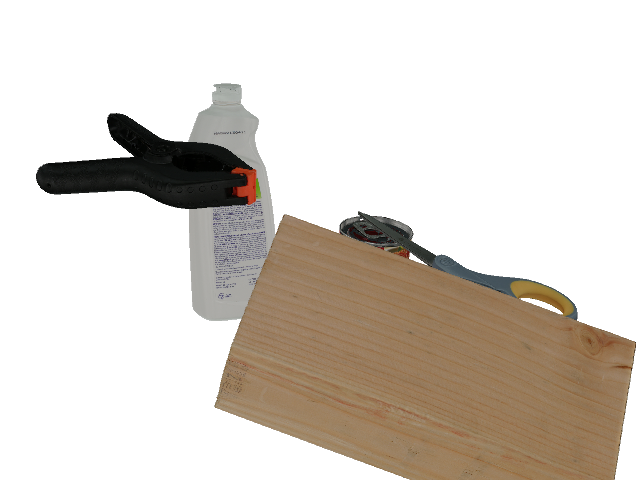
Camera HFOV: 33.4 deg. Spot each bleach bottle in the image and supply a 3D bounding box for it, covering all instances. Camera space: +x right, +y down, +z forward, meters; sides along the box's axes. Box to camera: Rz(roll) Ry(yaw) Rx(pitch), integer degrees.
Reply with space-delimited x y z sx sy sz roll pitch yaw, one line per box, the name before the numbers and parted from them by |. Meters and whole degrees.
bleach bottle | -0.092 -0.043 1.156 0.102 0.251 0.068 -7 17 -27

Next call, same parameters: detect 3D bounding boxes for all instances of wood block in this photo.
wood block | 0.056 0.076 0.597 0.206 0.090 0.090 20 -32 0

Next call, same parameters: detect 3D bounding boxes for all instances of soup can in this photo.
soup can | 0.047 0.036 0.991 0.068 0.102 0.068 4 23 -2

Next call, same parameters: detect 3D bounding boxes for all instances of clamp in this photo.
clamp | -0.136 -0.055 0.851 0.172 0.039 0.120 16 41 27

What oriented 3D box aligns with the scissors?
scissors | 0.115 0.023 0.809 0.096 0.016 0.202 -5 32 -27
